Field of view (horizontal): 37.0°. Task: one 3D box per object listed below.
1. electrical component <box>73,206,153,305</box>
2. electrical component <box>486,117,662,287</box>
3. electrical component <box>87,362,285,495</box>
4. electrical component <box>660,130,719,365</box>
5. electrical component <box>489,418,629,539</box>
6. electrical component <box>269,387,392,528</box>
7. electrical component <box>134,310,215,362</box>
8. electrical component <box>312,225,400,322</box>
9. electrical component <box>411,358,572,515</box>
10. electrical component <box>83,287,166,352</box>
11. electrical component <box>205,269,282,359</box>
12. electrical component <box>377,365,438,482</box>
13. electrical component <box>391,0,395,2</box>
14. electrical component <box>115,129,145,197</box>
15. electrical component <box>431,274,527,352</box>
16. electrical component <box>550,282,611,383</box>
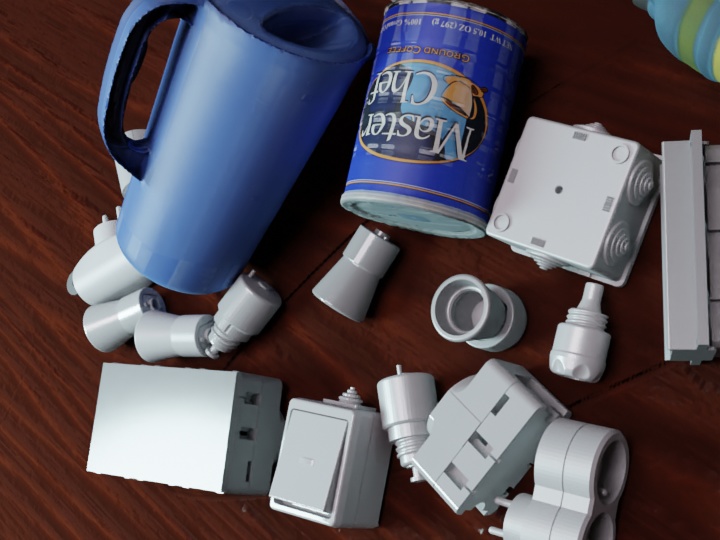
[{"bbox_3d":[-0.216,-0.018,0.957,0.077,0.043,0.079,-27,63,29],"label":"electrical component"},{"bbox_3d":[0.139,-0.046,0.694,0.100,0.048,0.099,22,92,38],"label":"electrical component"},{"bbox_3d":[-0.137,0.124,0.850,0.150,0.062,0.089,0,78,37],"label":"electrical component"},{"bbox_3d":[0.208,-0.011,0.622,0.063,0.079,0.121,-1,77,14],"label":"electrical component"},{"bbox_3d":[0.112,0.159,0.660,0.074,0.052,0.138,8,83,38],"label":"electrical component"},{"bbox_3d":[-0.019,0.129,0.761,0.062,0.061,0.096,6,82,38],"label":"electrical component"},{"bbox_3d":[-0.148,0.054,0.890,0.065,0.044,0.044,-3,77,31],"label":"electrical component"},{"bbox_3d":[0.000,0.000,0.793,0.044,0.044,0.065,35,95,37],"label":"electrical component"},{"bbox_3d":[0.082,0.106,0.697,0.055,0.050,0.089,45,106,35],"label":"electrical component"},{"bbox_3d":[-0.201,0.041,0.933,0.065,0.044,0.044,-23,66,26],"label":"electrical component"},{"bbox_3d":[-0.096,0.038,0.854,0.078,0.040,0.040,-52,54,15],"label":"electrical component"},{"bbox_3d":[0.035,0.106,0.739,0.040,0.040,0.078,-20,68,32],"label":"electrical component"},{"bbox_3d":[0.043,-0.239,0.813,0.080,0.051,0.080,-10,73,35],"label":"electrical component"},{"bbox_3d":[-0.191,-0.079,0.954,0.043,0.043,0.081,-31,62,27],"label":"electrical component"},{"bbox_3d":[0.080,0.030,0.715,0.045,0.055,0.045,-10,73,35],"label":"electrical component"},{"bbox_3d":[0.142,0.039,0.680,0.035,0.035,0.061,9,82,38],"label":"electrical component"}]
